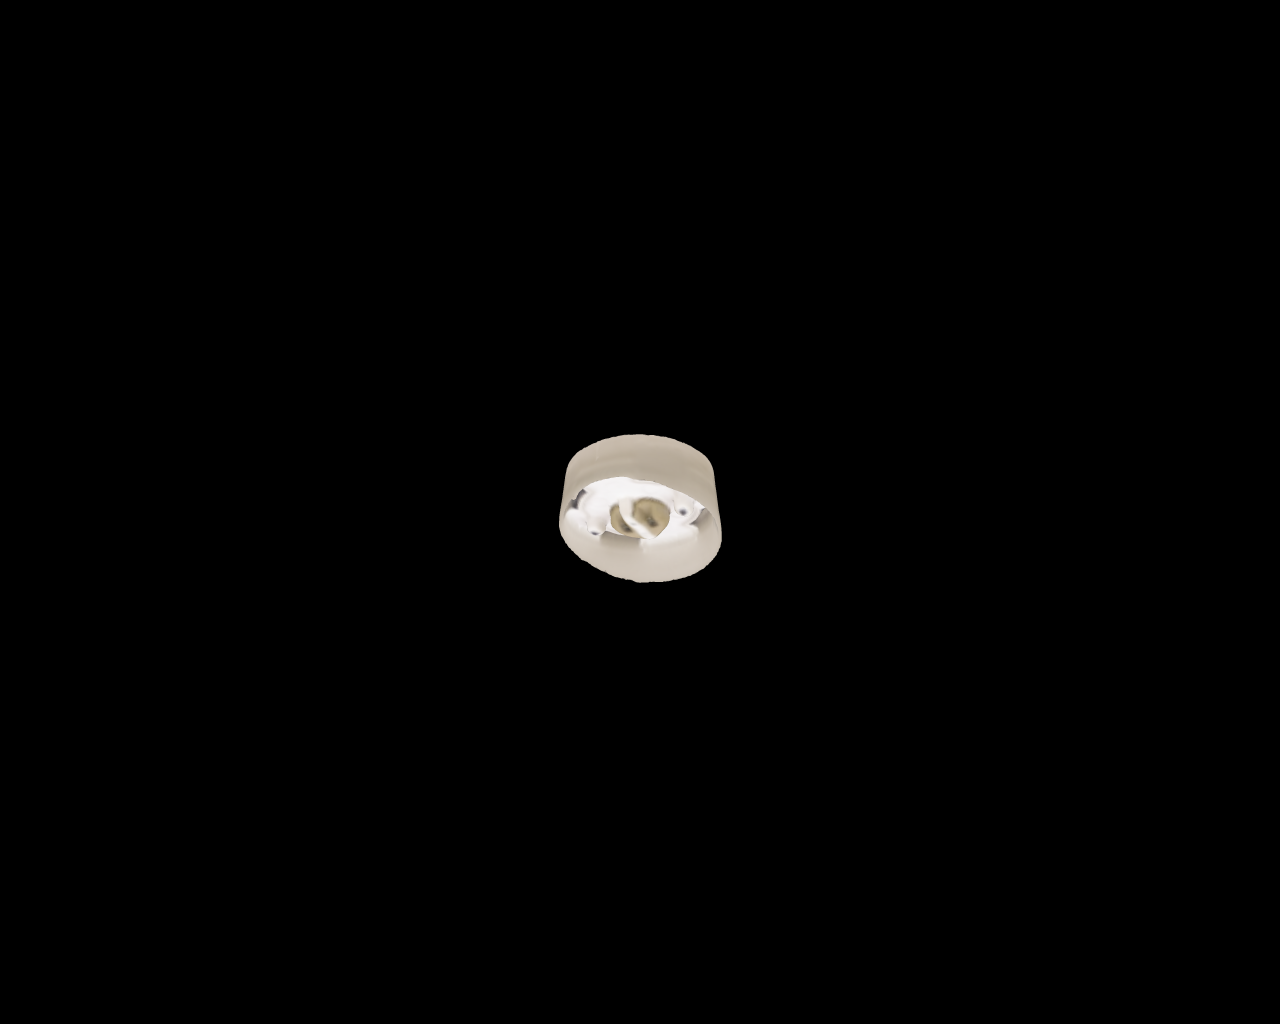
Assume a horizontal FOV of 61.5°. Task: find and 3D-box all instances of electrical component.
[{"bbox_3d":[0.001,-0.003,0.650,0.099,0.064,0.099,0,-28,0],"label":"electrical component"}]
